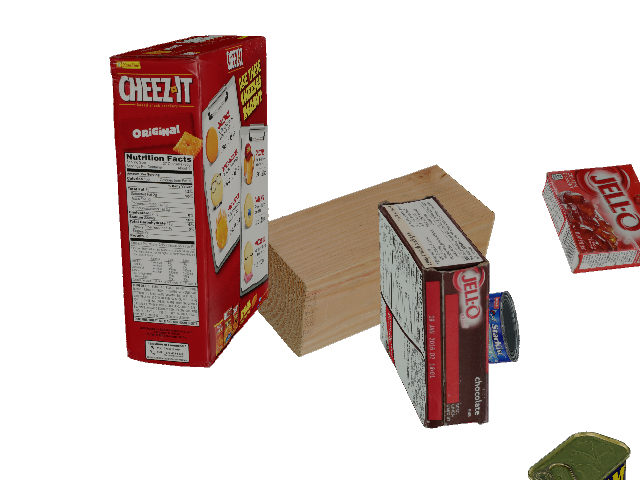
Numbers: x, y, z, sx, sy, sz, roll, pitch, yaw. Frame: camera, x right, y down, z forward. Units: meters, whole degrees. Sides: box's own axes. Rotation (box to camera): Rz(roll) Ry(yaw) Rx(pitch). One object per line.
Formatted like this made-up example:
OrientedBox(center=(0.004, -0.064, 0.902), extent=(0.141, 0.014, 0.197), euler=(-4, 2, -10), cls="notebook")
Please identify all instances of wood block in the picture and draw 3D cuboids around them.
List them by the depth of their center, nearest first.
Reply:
OrientedBox(center=(0.046, 0.015, 0.977), extent=(0.205, 0.090, 0.091), euler=(-20, 45, -28), cls="wood block")

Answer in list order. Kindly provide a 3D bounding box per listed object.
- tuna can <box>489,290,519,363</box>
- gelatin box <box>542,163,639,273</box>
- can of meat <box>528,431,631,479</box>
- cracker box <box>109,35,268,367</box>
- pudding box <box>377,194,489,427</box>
OrientedBox(center=(0.214, 0.105, 1.286), extent=(0.034, 0.086, 0.086), euler=(-8, -3, 21), cls="tuna can")
OrientedBox(center=(0.225, -0.019, 0.849), extent=(0.073, 0.089, 0.030), euler=(-6, -39, -6), cls="gelatin box")
OrientedBox(center=(0.228, 0.230, 0.940), extent=(0.058, 0.084, 0.101), euler=(14, 26, 41), cls="can of meat")
OrientedBox(center=(-0.090, -0.036, 0.780), extent=(0.072, 0.214, 0.164), euler=(3, 15, 12), cls="cracker box")
OrientedBox(center=(0.060, 0.035, 0.576), extent=(0.039, 0.090, 0.113), euler=(-5, 21, -9), cls="pudding box")
